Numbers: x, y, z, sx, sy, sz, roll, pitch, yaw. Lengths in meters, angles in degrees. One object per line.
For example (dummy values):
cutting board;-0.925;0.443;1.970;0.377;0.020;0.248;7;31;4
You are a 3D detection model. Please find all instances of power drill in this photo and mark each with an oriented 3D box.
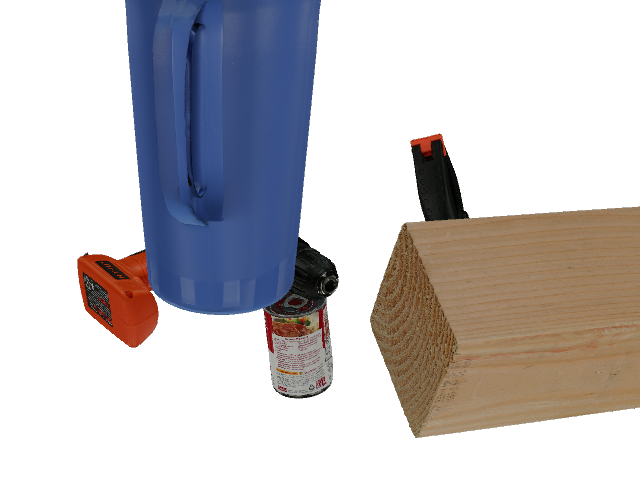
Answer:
power drill;-0.101;0.031;0.931;0.187;0.057;0.185;-19;28;-33

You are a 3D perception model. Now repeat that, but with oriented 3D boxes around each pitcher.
pitcher;-0.071;-0.071;0.733;0.149;0.243;0.145;-13;29;-31

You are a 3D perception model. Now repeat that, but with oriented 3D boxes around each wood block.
wood block;0.146;0.044;0.627;0.205;0.091;0.090;-4;-43;-19

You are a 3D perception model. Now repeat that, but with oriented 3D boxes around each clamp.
clamp;0.109;-0.001;0.899;0.039;0.171;0.120;-17;19;12

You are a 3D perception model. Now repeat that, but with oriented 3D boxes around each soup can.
soup can;-0.023;0.108;1.135;0.068;0.102;0.068;-4;25;2
